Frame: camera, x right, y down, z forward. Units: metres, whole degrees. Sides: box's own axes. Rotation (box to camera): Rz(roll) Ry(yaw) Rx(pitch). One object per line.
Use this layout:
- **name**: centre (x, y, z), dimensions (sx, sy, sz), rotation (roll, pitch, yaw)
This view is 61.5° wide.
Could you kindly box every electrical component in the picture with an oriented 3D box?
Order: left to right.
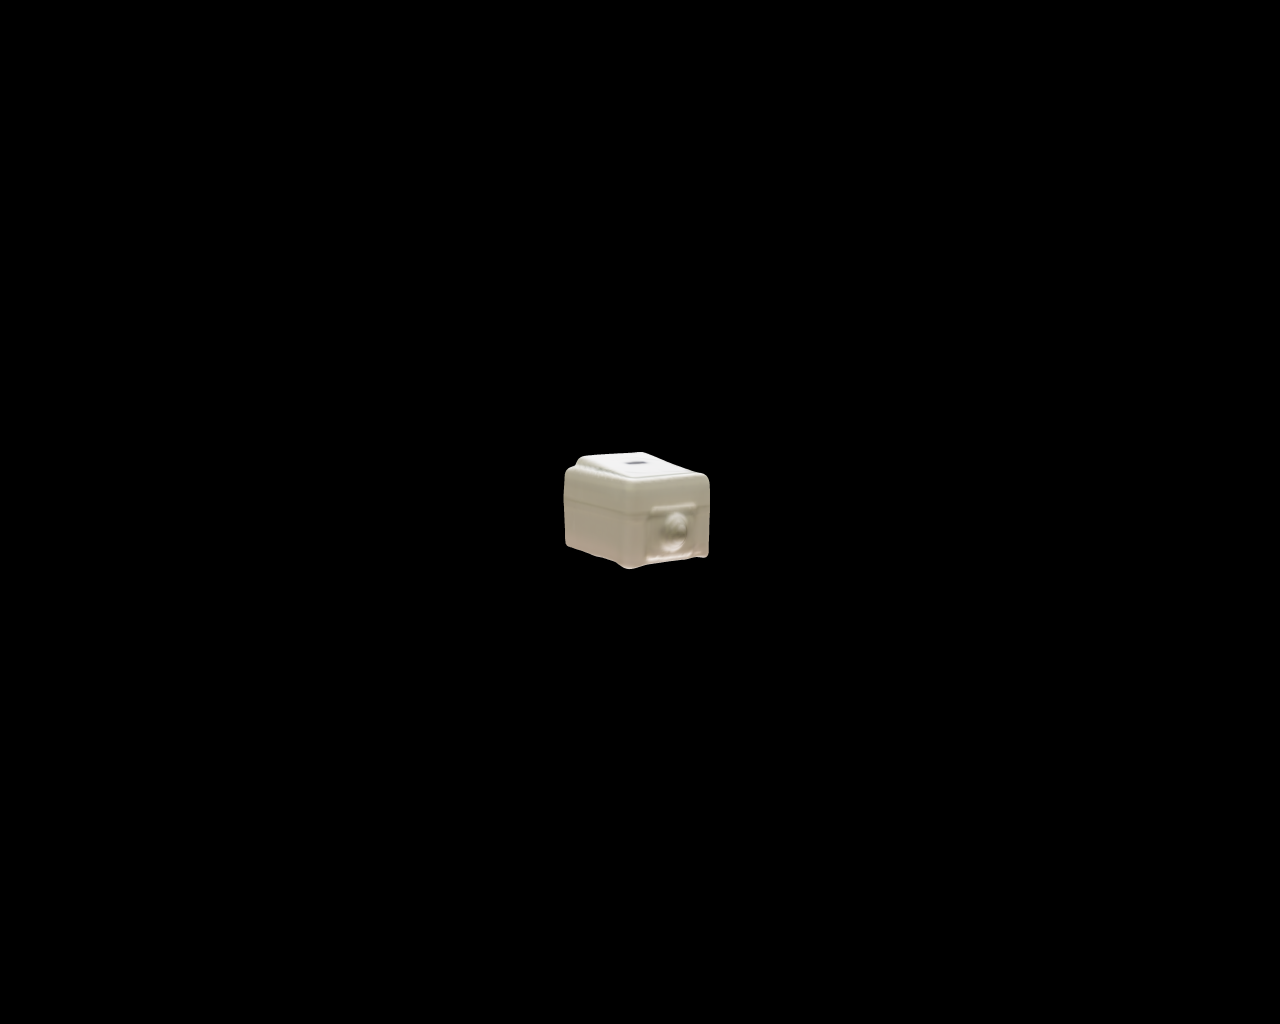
- **electrical component**: centre (0.001, -0.003, 0.650), dimensions (0.062, 0.061, 0.096), rotation (-6, 11, -31)
